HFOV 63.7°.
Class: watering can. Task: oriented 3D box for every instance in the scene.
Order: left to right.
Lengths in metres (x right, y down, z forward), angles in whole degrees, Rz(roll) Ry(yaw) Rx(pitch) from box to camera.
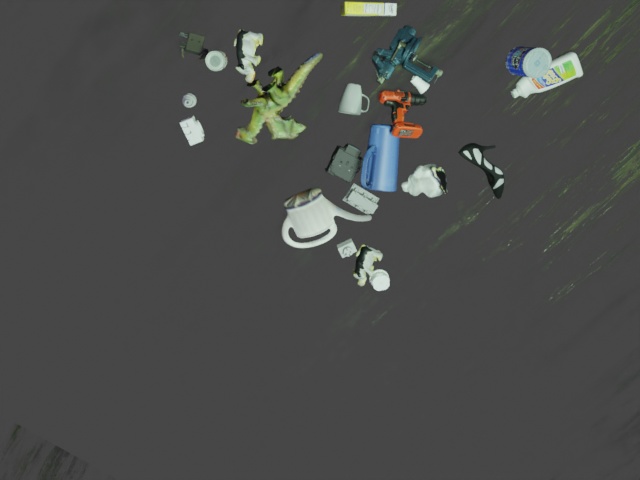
[{"bbox_3d":[0.006,-0.099,1.965,0.347,0.106,0.221,-22,111,2],"label":"watering can"}]

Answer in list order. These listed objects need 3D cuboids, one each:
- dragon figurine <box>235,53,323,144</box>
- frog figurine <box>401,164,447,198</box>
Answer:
[{"bbox_3d":[-0.131,-0.472,1.832,0.409,0.125,0.238,-25,129,5],"label":"dragon figurine"},{"bbox_3d":[0.402,-0.220,1.987,0.158,0.125,0.135,-17,128,39],"label":"frog figurine"}]
